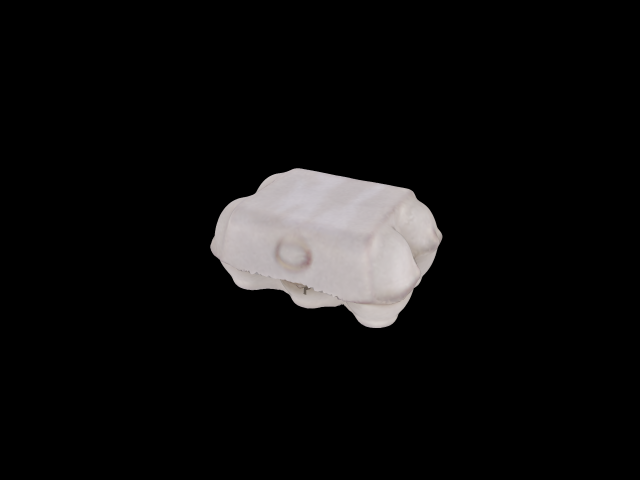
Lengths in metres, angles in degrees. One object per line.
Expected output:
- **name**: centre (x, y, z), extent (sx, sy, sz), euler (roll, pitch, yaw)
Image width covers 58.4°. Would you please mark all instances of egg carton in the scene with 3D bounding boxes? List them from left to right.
- **egg carton**: centre (0.004, 0.001, 0.400), extent (0.150, 0.069, 0.107), euler (13, 32, 23)
